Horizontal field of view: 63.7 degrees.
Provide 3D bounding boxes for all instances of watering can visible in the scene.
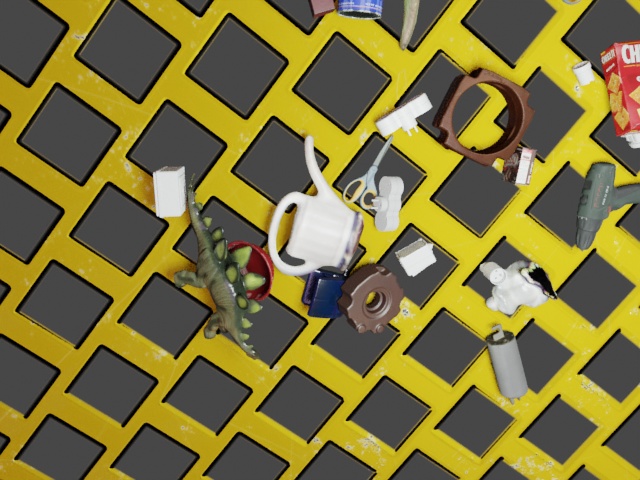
[{"bbox_3d":[0.004,-0.063,1.258,0.224,0.105,0.344,17,102,-8],"label":"watering can"}]

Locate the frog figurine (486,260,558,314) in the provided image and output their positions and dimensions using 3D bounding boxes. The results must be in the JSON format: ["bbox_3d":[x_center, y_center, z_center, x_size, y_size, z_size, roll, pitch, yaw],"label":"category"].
[{"bbox_3d":[0.519,0.132,1.353,0.136,0.126,0.156,26,137,-18],"label":"frog figurine"}]

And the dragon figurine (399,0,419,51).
[{"bbox_3d":[0.220,-0.623,1.083,0.122,0.245,0.406,-3,101,-8],"label":"dragon figurine"}]
